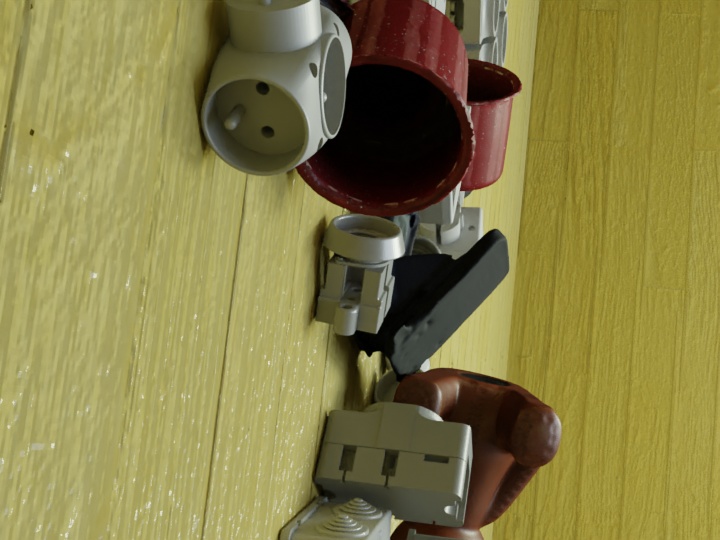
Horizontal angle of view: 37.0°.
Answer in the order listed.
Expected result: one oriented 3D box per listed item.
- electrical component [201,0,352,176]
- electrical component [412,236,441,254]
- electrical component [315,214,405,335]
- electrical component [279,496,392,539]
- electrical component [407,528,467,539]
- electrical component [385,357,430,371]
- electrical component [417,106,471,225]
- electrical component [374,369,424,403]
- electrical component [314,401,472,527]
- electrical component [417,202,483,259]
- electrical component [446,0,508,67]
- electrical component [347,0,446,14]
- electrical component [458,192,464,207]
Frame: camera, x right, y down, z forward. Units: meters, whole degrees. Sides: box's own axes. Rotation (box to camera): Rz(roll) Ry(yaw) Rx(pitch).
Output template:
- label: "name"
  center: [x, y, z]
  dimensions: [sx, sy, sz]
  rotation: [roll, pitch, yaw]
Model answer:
- label: "electrical component"
  center: [-0.033, -0.090, 0.428]
  dimensions: [0.077, 0.044, 0.079]
  rotation: [-70, 161, -53]
- label: "electrical component"
  center: [0.041, 0.004, 0.832]
  dimensions: [0.055, 0.048, 0.066]
  rotation: [89, 11, -64]
- label: "electrical component"
  center: [0.000, 0.000, 0.627]
  dimensions: [0.066, 0.048, 0.055]
  rotation: [-58, 158, -66]
- label: "electrical component"
  center: [-0.014, 0.185, 0.619]
  dimensions: [0.100, 0.048, 0.099]
  rotation: [-5, 99, -78]
- label: "electrical component"
  center: [0.054, 0.280, 0.710]
  dimensions: [0.105, 0.060, 0.186]
  rotation: [-67, 159, -59]
- label: "electrical component"
  center: [0.036, 0.065, 0.859]
  dimensions: [0.061, 0.035, 0.035]
  rotation: [76, 21, -50]
- label: "electrical component"
  center: [0.049, -0.078, 0.798]
  dimensions: [0.061, 0.061, 0.096]
  rotation: [-74, 164, -45]
- label: "electrical component"
  center: [0.035, 0.128, 0.840]
  dimensions: [0.079, 0.043, 0.077]
  rotation: [-55, 139, -28]
- label: "electrical component"
  center: [0.023, 0.120, 0.673]
  dimensions: [0.050, 0.089, 0.055]
  rotation: [80, 19, -53]
- label: "electrical component"
  center: [0.066, -0.034, 0.880]
  dimensions: [0.076, 0.066, 0.047]
  rotation: [79, 15, -54]
- label: "electrical component"
  center: [0.100, -0.228, 0.992]
  dimensions: [0.186, 0.060, 0.105]
  rotation: [-64, 156, -61]
- label: "electrical component"
  center: [0.024, -0.172, 0.657]
  dimensions: [0.080, 0.051, 0.080]
  rotation: [5, 90, -79]
- label: "electrical component"
  center: [0.064, -0.070, 0.911]
  dimensions: [0.040, 0.046, 0.040]
  rotation: [5, 90, -79]
